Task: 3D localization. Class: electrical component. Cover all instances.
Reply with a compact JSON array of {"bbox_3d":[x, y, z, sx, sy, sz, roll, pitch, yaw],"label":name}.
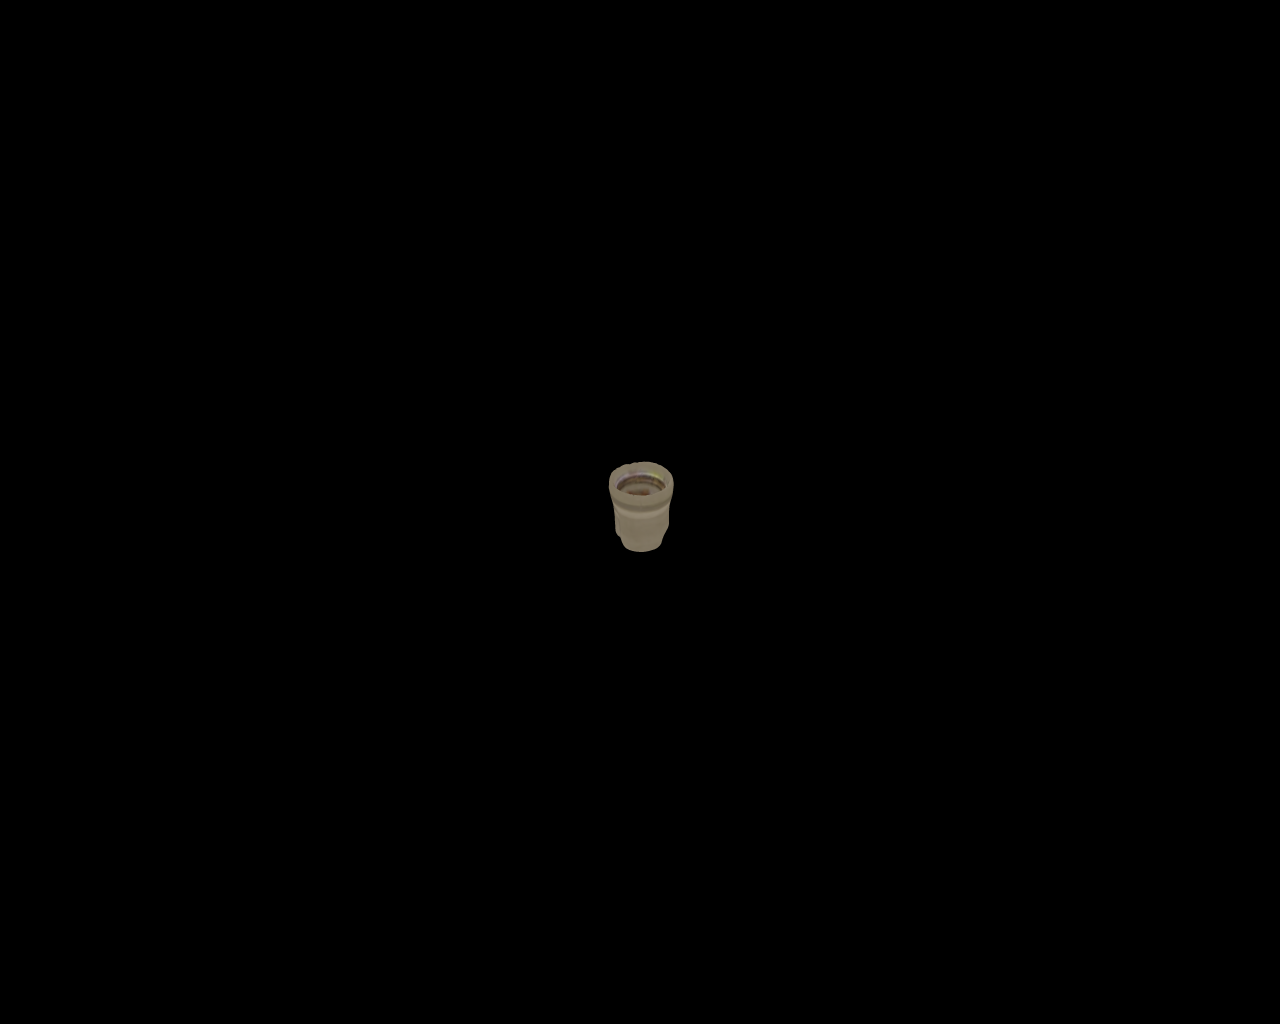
[{"bbox_3d":[0.001,-0.003,0.650,0.040,0.046,0.040,0,36,0],"label":"electrical component"}]
